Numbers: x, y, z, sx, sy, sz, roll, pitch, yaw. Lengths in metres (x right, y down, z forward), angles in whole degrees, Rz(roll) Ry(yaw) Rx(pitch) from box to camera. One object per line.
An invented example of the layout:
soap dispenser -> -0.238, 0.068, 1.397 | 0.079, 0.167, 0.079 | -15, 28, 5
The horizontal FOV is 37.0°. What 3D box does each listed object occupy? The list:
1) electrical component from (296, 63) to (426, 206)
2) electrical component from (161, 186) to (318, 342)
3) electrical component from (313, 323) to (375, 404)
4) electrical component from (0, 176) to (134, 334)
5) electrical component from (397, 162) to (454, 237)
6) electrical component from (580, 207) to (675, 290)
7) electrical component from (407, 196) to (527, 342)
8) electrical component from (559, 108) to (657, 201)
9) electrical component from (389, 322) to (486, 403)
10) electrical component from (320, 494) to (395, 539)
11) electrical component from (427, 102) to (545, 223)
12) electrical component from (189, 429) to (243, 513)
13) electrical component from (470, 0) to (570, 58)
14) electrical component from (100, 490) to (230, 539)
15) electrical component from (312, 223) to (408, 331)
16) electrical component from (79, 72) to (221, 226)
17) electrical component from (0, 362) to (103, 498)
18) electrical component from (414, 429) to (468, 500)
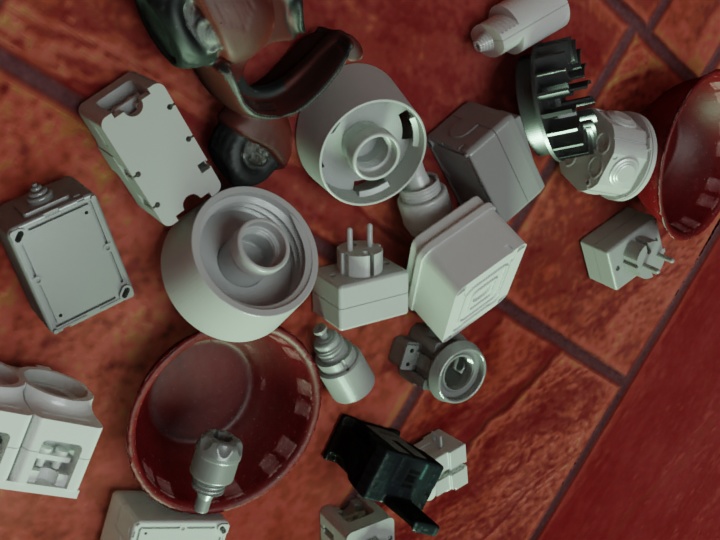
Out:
electrical component -> 0.001, -0.102, 0.835 | 0.099, 0.064, 0.099 | -14, 127, -19
electrical component -> -0.081, -0.008, 0.772 | 0.108, 0.060, 0.108 | 12, 65, -28
electrical component -> -0.018, 0.076, 0.893 | 0.040, 0.040, 0.078 | -38, 125, -15
electrical component -> -0.203, -0.018, 0.720 | 0.062, 0.061, 0.096 | -28, 122, -22
electrical component -> 0.051, -0.061, 0.882 | 0.043, 0.043, 0.062 | -32, 121, -19
electrical component -> 0.262, -0.015, 1.018 | 0.066, 0.077, 0.047 | -34, 124, -18
electrical component -> 0.083, 0.000, 0.887 | 0.078, 0.057, 0.113 | -35, 160, -18
electrical component -> 0.220, -0.103, 0.954 | 0.051, 0.080, 0.080 | 6, 105, -29
electrical component -> 0.073, 0.082, 0.945 | 0.078, 0.057, 0.058 | 8, 104, -35
electrical component -> 0.000, 0.257, 0.968 | 0.050, 0.056, 0.089 | -15, 116, -28
electrical component -> 0.110, -0.087, 0.899 | 0.061, 0.062, 0.096 | -41, 126, -13
electrical component -> -0.110, 0.151, 0.796 | 0.035, 0.035, 0.061 | 8, 107, -35
electrical component -> 0.126, -0.199, 0.876 | 0.081, 0.043, 0.043 | -32, 123, -19
electrical component -> -0.151, 0.211, 0.846 | 0.096, 0.061, 0.061 | 10, 103, -36
electrical component -> 0.000, 0.000, 0.870 | 0.066, 0.047, 0.076 | -13, 115, -29
electrical component -> -0.145, -0.084, 0.735 | 0.050, 0.056, 0.089 | -38, 125, -15
electrical component -> -0.258, 0.093, 0.710 | 0.150, 0.089, 0.061 | 18, 98, -37
electrical component -> 0.065, 0.182, 0.988 | 0.055, 0.048, 0.066 | -23, 120, -33
